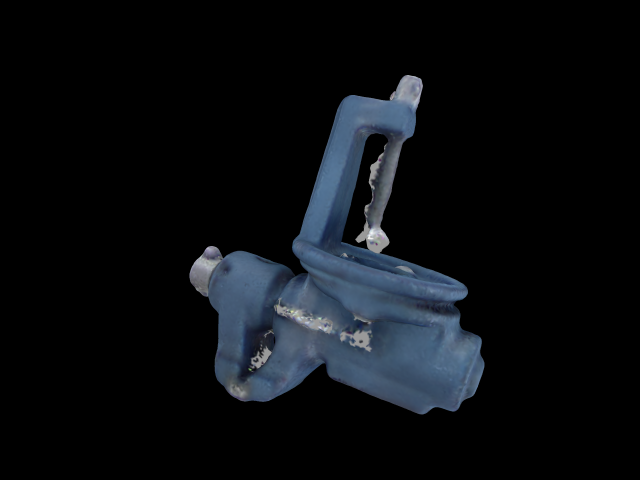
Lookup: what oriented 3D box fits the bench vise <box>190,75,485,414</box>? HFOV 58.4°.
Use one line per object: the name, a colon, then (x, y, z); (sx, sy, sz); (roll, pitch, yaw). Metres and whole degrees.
bench vise: (0.003, 0.001, 0.388); (0.207, 0.220, 0.121); (0, 0, 3)
